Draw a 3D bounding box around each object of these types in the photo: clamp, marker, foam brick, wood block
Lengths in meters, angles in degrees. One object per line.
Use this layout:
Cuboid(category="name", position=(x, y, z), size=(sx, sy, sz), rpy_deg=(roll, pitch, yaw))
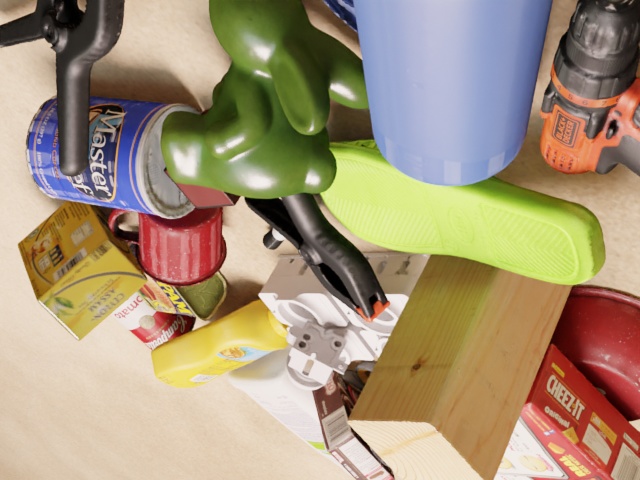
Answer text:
Cuboid(category="clamp", position=(-0.218, -0.178, 0.891), size=(0.165, 0.036, 0.210), rpy_deg=(49, 131, 20))
Cuboid(category="clamp", position=(-0.006, 0.001, 0.955), size=(0.171, 0.039, 0.120), rpy_deg=(55, 166, -6))
Cuboid(category="marker", position=(-0.027, -0.018, 1.018), size=(0.020, 0.020, 0.121), rpy_deg=(35, 149, -8))
Cuboid(category="foam brick", position=(-0.088, -0.073, 0.937), size=(0.051, 0.078, 0.053), rpy_deg=(-5, 136, 42))
Cuboid(category="wood block", position=(0.118, 0.089, 0.870), size=(0.091, 0.206, 0.090), rpy_deg=(-9, 132, 47))

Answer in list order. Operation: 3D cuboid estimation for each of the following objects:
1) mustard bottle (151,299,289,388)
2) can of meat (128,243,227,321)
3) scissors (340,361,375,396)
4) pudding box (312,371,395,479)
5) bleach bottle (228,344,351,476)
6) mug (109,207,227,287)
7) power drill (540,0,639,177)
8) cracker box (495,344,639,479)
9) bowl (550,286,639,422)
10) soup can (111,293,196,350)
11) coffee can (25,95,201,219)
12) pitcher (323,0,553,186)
Cuboid(category="mustard bottle", position=(-0.090, 0.110, 1.179), size=(0.192, 0.058, 0.096), rpy_deg=(-26, 157, 32))
Cuboid(category="can of meat", position=(-0.165, 0.039, 1.179), size=(0.084, 0.057, 0.102), rpy_deg=(4, 140, 40))
Cuboid(category="scissors", position=(0.111, 0.191, 1.203), size=(0.202, 0.016, 0.096), rpy_deg=(24, 148, 9))
Cuboid(category="pudding box", position=(0.035, 0.211, 1.179), size=(0.039, 0.113, 0.090), rpy_deg=(-33, 122, 12))
Cuboid(category="bleach bottle", position=(0.002, 0.218, 1.290), size=(0.103, 0.068, 0.250), rpy_deg=(-3, 138, 43))
Cuboid(category="mug", position=(-0.149, -0.016, 1.049), size=(0.117, 0.093, 0.081), rpy_deg=(6, 142, -2))
Cuboid(category="power drill", position=(0.227, -0.066, 0.662), size=(0.188, 0.057, 0.184), rpy_deg=(36, 163, 19))
Cuboid(category="cracker box", position=(0.171, 0.179, 0.975), size=(0.164, 0.072, 0.214), rpy_deg=(43, 146, -21))
Cuboid(category="bowl", position=(0.251, 0.113, 0.940), size=(0.162, 0.055, 0.162), rpy_deg=(21, 147, 14))
Cuboid(category="soup can", position=(-0.204, 0.080, 1.257), size=(0.069, 0.068, 0.102), rpy_deg=(-13, 130, 48))
Cuboid(category="coffee can", position=(-0.183, -0.079, 0.981), size=(0.140, 0.102, 0.102), rpy_deg=(10, 143, 31))
Cuboid(category="pitcher", position=(0.071, -0.148, 0.658), size=(0.145, 0.149, 0.243), rpy_deg=(-16, 146, -5))
